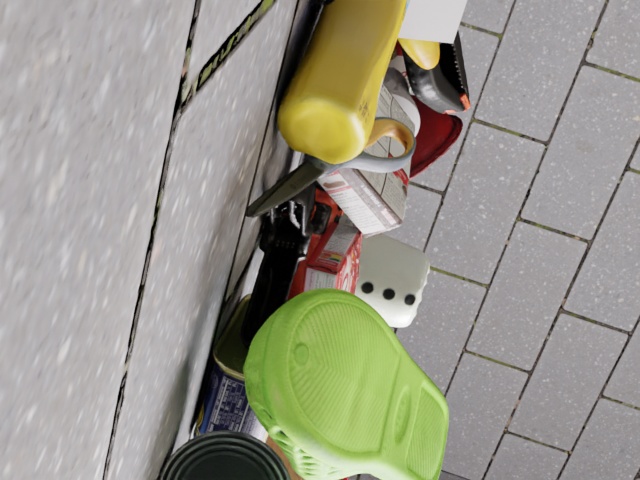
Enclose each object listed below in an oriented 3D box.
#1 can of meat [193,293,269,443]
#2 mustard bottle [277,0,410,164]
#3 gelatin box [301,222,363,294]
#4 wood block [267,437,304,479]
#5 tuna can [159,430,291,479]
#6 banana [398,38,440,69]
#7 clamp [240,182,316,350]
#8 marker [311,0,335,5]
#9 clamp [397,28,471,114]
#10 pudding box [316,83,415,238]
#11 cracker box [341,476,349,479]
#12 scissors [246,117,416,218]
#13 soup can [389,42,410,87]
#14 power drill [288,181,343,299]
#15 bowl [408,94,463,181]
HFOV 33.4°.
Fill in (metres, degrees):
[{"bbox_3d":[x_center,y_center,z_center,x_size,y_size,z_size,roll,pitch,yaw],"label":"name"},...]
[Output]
[{"bbox_3d":[-0.049,0.101,0.771,0.102,0.057,0.084,-64,174,-60],"label":"can of meat"},{"bbox_3d":[0.030,-0.149,0.670,0.096,0.058,0.191,106,3,-74],"label":"mustard bottle"},{"bbox_3d":[0.008,0.042,0.836,0.073,0.030,0.089,-57,158,-57],"label":"gelatin box"},{"bbox_3d":[-0.039,0.162,0.990,0.206,0.091,0.090,-68,175,-48],"label":"wood block"},{"bbox_3d":[-0.061,0.167,0.677,0.034,0.086,0.086,105,5,-57],"label":"tuna can"},{"bbox_3d":[0.074,-0.231,0.829,0.037,0.069,0.198,-143,-126,-58],"label":"banana"},{"bbox_3d":[-0.027,0.009,0.772,0.171,0.039,0.120,-55,164,-80],"label":"clamp"},{"bbox_3d":[0.016,-0.178,0.617,0.020,0.020,0.121,104,6,-55],"label":"marker"},{"bbox_3d":[0.093,-0.201,0.957,0.209,0.036,0.164,53,45,-47],"label":"clamp"},{"bbox_3d":[0.034,-0.074,0.832,0.090,0.039,0.113,46,39,-39],"label":"pudding box"},{"bbox_3d":[-0.030,0.225,1.125,0.164,0.072,0.213,-39,-160,37],"label":"cracker box"},{"bbox_3d":[-0.008,-0.066,0.716,0.201,0.096,0.016,-18,148,-49],"label":"scissors"},{"bbox_3d":[0.075,-0.205,1.056,0.102,0.068,0.068,106,4,-50],"label":"soup can"},{"bbox_3d":[-0.006,0.001,0.933,0.184,0.057,0.187,73,36,-79],"label":"power drill"},{"bbox_3d":[0.061,-0.102,1.079,0.162,0.055,0.162,-29,-161,11],"label":"bowl"}]
